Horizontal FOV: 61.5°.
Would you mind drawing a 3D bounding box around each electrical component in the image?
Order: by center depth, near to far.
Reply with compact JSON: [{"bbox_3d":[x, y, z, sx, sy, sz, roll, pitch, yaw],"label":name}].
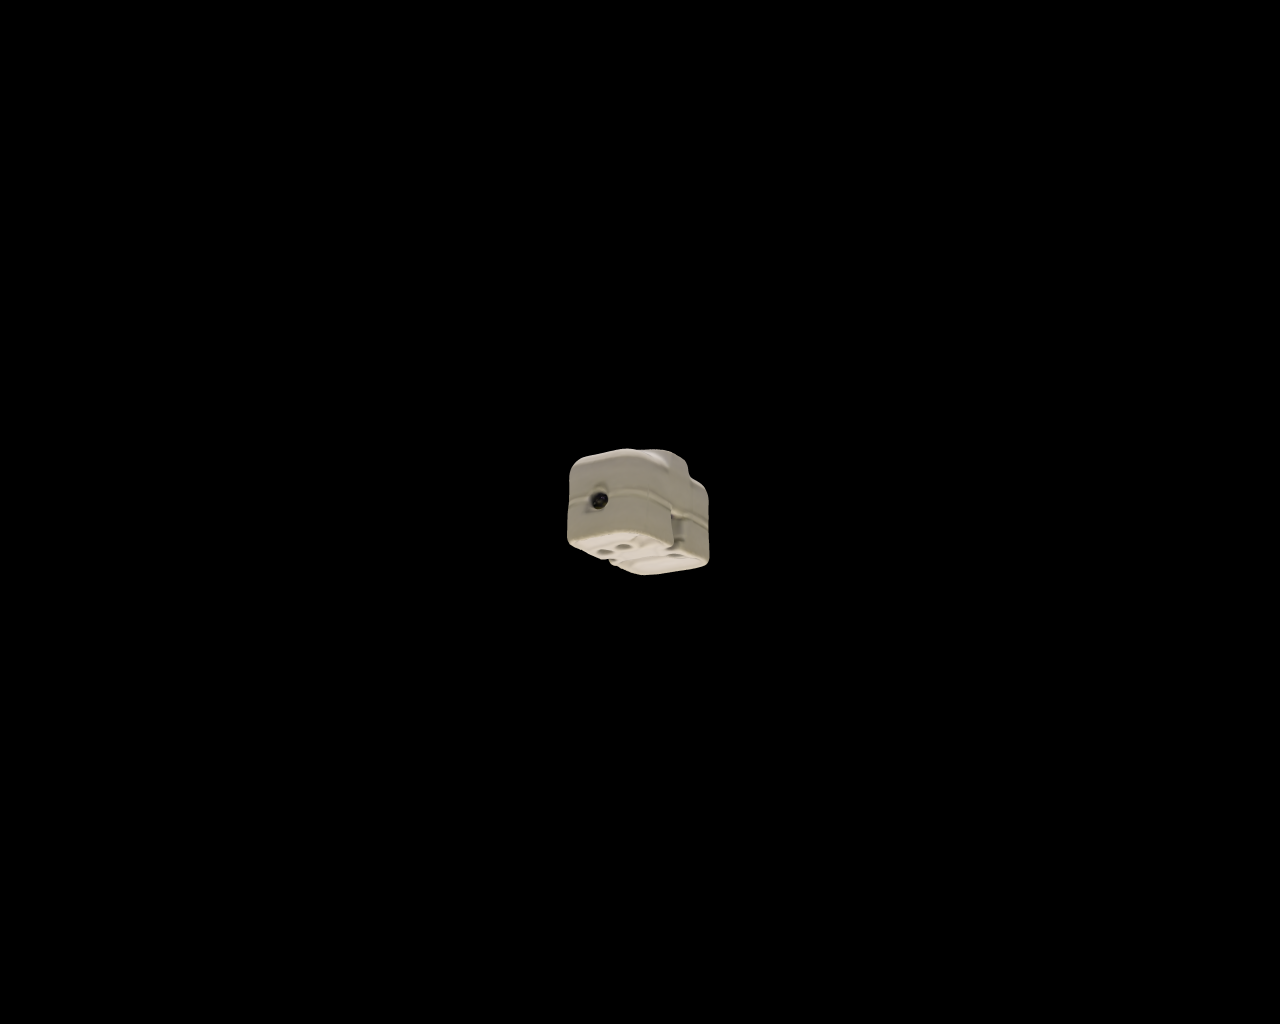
[{"bbox_3d":[0.001,-0.003,0.650,0.053,0.059,0.095,-11,-21,30],"label":"electrical component"}]
